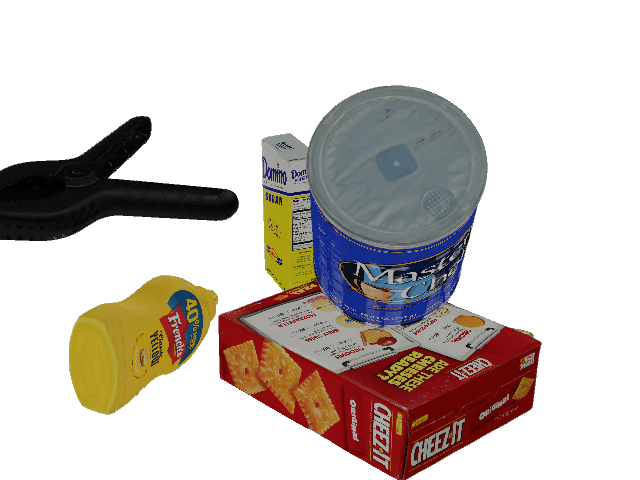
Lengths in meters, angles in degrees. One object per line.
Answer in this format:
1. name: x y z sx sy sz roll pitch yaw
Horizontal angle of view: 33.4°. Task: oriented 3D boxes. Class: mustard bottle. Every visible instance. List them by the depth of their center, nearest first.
1. mustard bottle: -0.158 0.086 1.025 0.058 0.096 0.191 11 22 26

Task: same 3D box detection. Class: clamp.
1. clamp: -0.180 -0.037 0.834 0.209 0.036 0.165 -22 40 -35

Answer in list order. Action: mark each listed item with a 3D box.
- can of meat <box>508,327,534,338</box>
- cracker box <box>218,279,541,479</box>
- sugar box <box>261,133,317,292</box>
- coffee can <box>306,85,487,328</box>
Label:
1. can of meat: 0.199 0.151 1.197 0.058 0.084 0.101 8 14 26
2. cracker box: 0.044 0.100 0.877 0.163 0.072 0.214 -19 29 -40
3. sugar box: -0.036 -0.030 1.270 0.048 0.176 0.093 -12 26 -20
4. coffee can: 0.044 -0.016 0.665 0.103 0.103 0.140 0 -24 1
